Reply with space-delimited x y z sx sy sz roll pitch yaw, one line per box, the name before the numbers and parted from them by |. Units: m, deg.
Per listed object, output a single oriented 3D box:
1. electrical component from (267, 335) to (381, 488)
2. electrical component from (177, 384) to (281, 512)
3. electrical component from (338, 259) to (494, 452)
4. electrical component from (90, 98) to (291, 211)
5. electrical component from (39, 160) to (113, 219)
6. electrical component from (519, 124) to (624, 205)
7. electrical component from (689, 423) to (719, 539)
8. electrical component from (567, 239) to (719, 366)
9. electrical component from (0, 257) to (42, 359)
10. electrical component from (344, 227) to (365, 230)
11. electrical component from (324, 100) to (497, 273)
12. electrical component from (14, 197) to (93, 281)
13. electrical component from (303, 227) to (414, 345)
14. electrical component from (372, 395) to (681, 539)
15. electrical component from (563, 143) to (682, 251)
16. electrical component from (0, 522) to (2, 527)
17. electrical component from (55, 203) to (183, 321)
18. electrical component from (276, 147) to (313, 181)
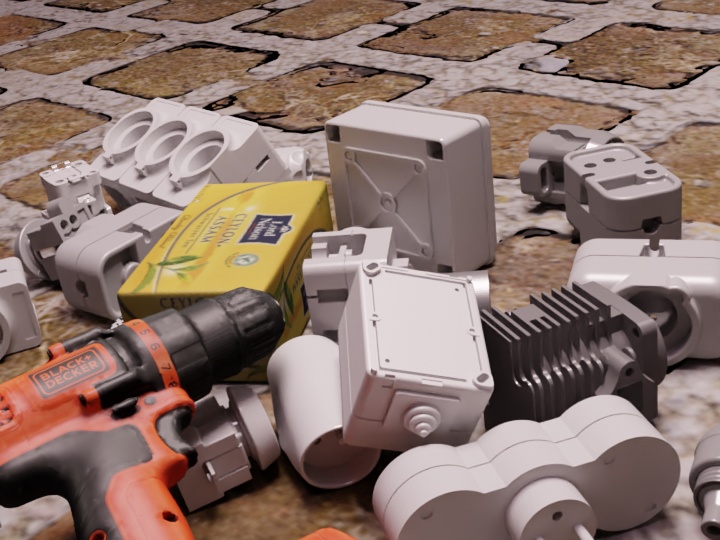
electrical component | -0.003 0.074 0.580 0.079 0.044 0.077 -3 34 -18
electrical component | -0.075 0.091 0.569 0.055 0.048 0.066 -24 29 -13
electrical component | 0.024 0.051 0.533 0.062 0.061 0.096 9 39 -11
electrical component | -0.144 -0.084 0.880 0.150 0.061 0.089 20 64 44
electrical component | -0.230 -0.053 0.877 0.042 0.063 0.081 -23 30 -28
electrical component | 0.168 -0.079 0.822 0.057 0.058 0.078 13 33 41
electrical component | 0.168 0.099 0.495 0.035 0.035 0.061 6 32 26
electrical component | 0.171 0.018 0.631 0.095 0.053 0.059 2 28 19
electrical component | -0.268 0.034 0.730 0.089 0.050 0.055 -16 28 -15
electrical component | 0.000 0.000 0.727 0.045 0.045 0.055 -10 26 -4
electrical component | 0.036 -0.056 0.755 0.109 0.108 0.056 15 33 38
electrical component | -0.228 -0.019 0.815 0.055 0.066 0.048 -14 19 35
electrical component | 0.004 0.025 0.626 0.056 0.089 0.050 -4 27 9
electrical component | 0.081 0.108 0.482 0.138 0.052 0.073 -14 28 -11
electrical component | 0.180 -0.043 0.743 0.054 0.059 0.095 -12 27 -8
electrical component | -0.208 0.142 0.485 0.079 0.063 0.121 -9 27 -1
electrical component | -0.170 -0.008 0.781 0.059 0.053 0.095 13 33 36
electrical component | -0.073 -0.081 0.910 0.062 0.043 0.043 -4 27 12
